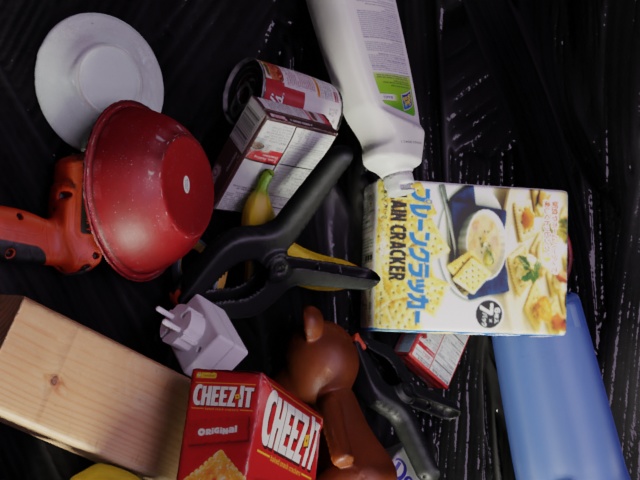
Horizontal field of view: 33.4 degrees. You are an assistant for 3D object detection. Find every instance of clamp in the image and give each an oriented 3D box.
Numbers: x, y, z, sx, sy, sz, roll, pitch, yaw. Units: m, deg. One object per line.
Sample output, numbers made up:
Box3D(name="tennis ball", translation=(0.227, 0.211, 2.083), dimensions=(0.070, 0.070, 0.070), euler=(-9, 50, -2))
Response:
Box3D(name="clamp", translation=(0.082, 0.173, 1.123), dimensions=(0.171, 0.039, 0.120), euler=(41, 31, -17))
Box3D(name="clamp", translation=(-0.038, 0.023, 1.002), dimensions=(0.210, 0.036, 0.164), euler=(-31, 127, -10))

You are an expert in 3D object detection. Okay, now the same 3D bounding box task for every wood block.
Box3D(name="wood block", translation=(-0.195, 0.129, 0.890), dimensions=(0.205, 0.090, 0.090), euler=(33, 68, -33))

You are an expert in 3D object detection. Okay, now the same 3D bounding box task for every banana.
Box3D(name="banana", translation=(-0.024, 0.009, 1.054), dimensions=(0.197, 0.070, 0.037), euler=(47, 14, -46))

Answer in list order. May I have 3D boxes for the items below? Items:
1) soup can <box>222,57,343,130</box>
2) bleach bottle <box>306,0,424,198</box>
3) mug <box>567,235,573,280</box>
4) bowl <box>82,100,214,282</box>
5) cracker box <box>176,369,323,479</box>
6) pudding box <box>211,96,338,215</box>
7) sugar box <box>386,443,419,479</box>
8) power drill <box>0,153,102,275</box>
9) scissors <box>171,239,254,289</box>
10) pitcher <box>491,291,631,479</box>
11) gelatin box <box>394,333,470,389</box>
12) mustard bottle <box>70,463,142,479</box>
Box3D(name="soup can", translation=(-0.036, -0.134, 1.053), dimensions=(0.102, 0.069, 0.068), euler=(12, 79, -38))
Box3D(name="bleach bottle", translation=(0.049, -0.167, 1.094), dimensions=(0.102, 0.068, 0.251), euler=(-4, 77, -41))
Box3D(name="mug", translation=(0.228, 0.013, 1.250), dimensions=(0.117, 0.082, 0.093), euler=(35, 66, -32))
Box3D(name="bowl", translation=(-0.138, -0.045, 0.930), dimensions=(0.161, 0.055, 0.162), euler=(-4, 90, -66))
Box3D(name="cracker box", translation=(-0.060, 0.231, 0.882), dimensions=(0.164, 0.072, 0.213), euler=(51, 43, -62))
Box3D(name="pudding box", translation=(-0.048, -0.075, 1.020), dimensions=(0.089, 0.039, 0.114), euler=(9, 126, -40))
Box3D(name="sugar box", translation=(0.067, 0.298, 1.085), dimensions=(0.093, 0.048, 0.176), euler=(50, 45, -8))
Box3D(name="power drill", translation=(-0.269, -0.044, 0.865), dimensions=(0.187, 0.057, 0.184), euler=(4, 84, -37))
Box3D(name="scissors", translation=(-0.120, 0.085, 1.003), dimensions=(0.096, 0.016, 0.201), euler=(33, 67, -31))
Box3D(name="pitcher", translation=(0.277, 0.186, 1.261), dimensions=(0.144, 0.149, 0.243), euler=(-14, 92, -24))
Box3D(name="gelatin box", translation=(0.127, 0.111, 1.195), dimensions=(0.073, 0.030, 0.089), euler=(43, 62, -31))
Box3D(name="mustard bottle", translation=(-0.169, 0.285, 0.886), dimensions=(0.058, 0.096, 0.192), euler=(-27, 133, -47))
